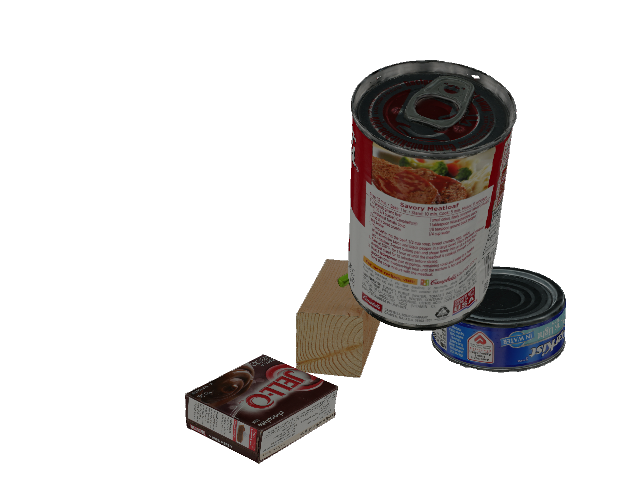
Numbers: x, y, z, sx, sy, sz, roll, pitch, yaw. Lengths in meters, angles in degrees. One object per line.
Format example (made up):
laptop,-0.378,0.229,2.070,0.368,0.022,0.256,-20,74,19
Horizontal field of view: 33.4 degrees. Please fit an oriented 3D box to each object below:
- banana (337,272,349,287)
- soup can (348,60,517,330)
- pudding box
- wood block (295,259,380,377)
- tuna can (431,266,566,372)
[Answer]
banana,0.121,0.045,1.113,0.198,0.037,0.069,9,48,23
soup can,0.046,-0.018,0.471,0.068,0.102,0.068,0,42,0
pudding box,-0.052,0.149,0.961,0.090,0.039,0.113,18,27,33
wood block,0.031,0.104,1.497,0.091,0.090,0.206,4,20,10
tuna can,0.114,0.048,0.684,0.086,0.034,0.086,-3,23,1
